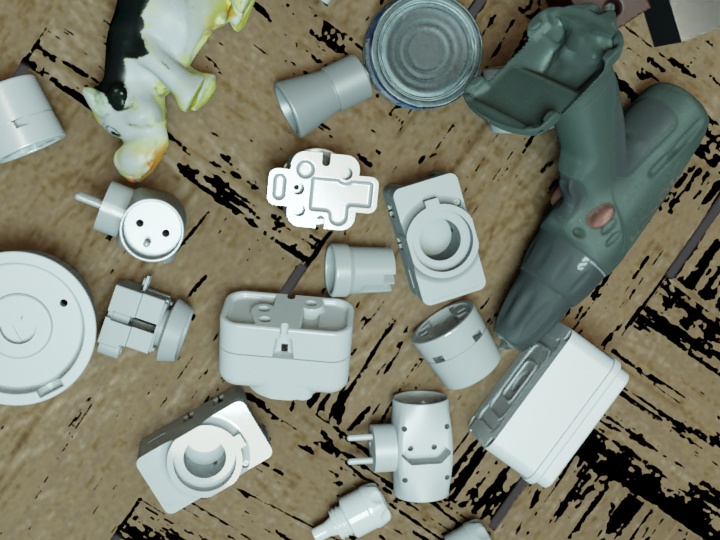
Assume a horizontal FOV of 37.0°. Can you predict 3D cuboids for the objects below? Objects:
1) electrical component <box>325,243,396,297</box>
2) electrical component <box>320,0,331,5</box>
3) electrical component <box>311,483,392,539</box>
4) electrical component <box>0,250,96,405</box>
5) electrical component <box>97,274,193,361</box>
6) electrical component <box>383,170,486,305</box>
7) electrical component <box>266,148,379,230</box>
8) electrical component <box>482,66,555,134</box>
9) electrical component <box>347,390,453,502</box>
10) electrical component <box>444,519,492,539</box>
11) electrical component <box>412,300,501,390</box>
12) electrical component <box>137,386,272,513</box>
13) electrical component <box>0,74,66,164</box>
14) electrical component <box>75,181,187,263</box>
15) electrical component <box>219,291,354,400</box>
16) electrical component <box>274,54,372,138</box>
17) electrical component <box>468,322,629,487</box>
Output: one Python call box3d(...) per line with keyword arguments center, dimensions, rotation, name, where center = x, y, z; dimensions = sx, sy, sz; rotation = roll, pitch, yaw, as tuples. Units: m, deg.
box3d(center=(0.000, 0.000, 0.808), dimensions=(0.046, 0.040, 0.040), rotation=(0, 98, -14), name="electrical component")
box3d(center=(-0.012, -0.221, 0.772), dimensions=(0.048, 0.048, 0.062), rotation=(35, 99, -12), name="electrical component")
box3d(center=(-0.008, 0.193, 0.837), dimensions=(0.061, 0.035, 0.035), rotation=(-27, 101, -1), name="electrical component")
box3d(center=(-0.240, 0.036, 0.766), dimensions=(0.108, 0.060, 0.108), rotation=(-1, 98, -8), name="electrical component")
box3d(center=(-0.155, 0.038, 0.787), dimensions=(0.055, 0.048, 0.066), rotation=(19, 95, -3), name="electrical component")
box3d(center=(0.056, -0.025, 0.804), dimensions=(0.050, 0.056, 0.089), rotation=(-17, 100, -5), name="electrical component")
box3d(center=(-0.030, -0.060, 0.785), dimensions=(0.078, 0.057, 0.058), rotation=(5, 97, -9), name="electrical component")
box3d(center=(0.120, -0.128, 0.800), dimensions=(0.055, 0.055, 0.047), rotation=(-7, 103, -7), name="electrical component")
box3d(center=(0.029, 0.136, 0.829), dimensions=(0.079, 0.043, 0.077), rotation=(-2, 98, -8), name="electrical component")
box3d(center=(0.076, 0.226, 0.854), dimensions=(0.061, 0.035, 0.035), rotation=(-30, 101, -1), name="electrical component")
box3d(center=(0.075, 0.058, 0.820), dimensions=(0.055, 0.055, 0.047), rotation=(-34, 105, -2), name="electrical component")
box3d(center=(-0.116, 0.134, 0.801), dimensions=(0.089, 0.056, 0.050), rotation=(-30, 101, -3), name="electrical component")
box3d(center=(-0.241, -0.105, 0.750), dimensions=(0.055, 0.055, 0.047), rotation=(-24, 97, -4), name="electrical component")
box3d(center=(-0.162, -0.039, 0.759), dimensions=(0.079, 0.077, 0.043), rotation=(22, 95, -10), name="electrical component")
box3d(center=(-0.054, 0.056, 0.791), dimensions=(0.095, 0.053, 0.059), rotation=(5, 117, 0), name="electrical component")
box3d(center=(-0.024, -0.130, 0.785), dimensions=(0.065, 0.044, 0.044), rotation=(-27, 101, -9), name="electrical component")
box3d(center=(0.144, 0.101, 0.824), dimensions=(0.057, 0.078, 0.113), rotation=(36, 92, -9), name="electrical component")
